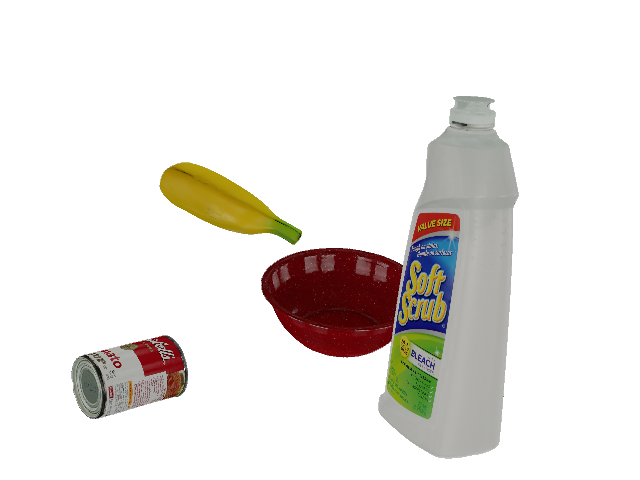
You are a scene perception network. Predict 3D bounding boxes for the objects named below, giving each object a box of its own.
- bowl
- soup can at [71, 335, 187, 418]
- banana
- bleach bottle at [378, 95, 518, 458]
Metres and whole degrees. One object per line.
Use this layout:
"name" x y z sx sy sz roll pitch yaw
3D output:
"bowl" 0.021 0.067 1.050 0.162 0.055 0.162 3 27 -2
"soup can" -0.200 0.142 1.116 0.102 0.068 0.069 -11 7 -40
"banana" -0.092 -0.033 0.852 0.069 0.037 0.198 43 -9 -33
"bleach bottle" 0.094 0.022 0.765 0.068 0.251 0.103 -5 17 -25
